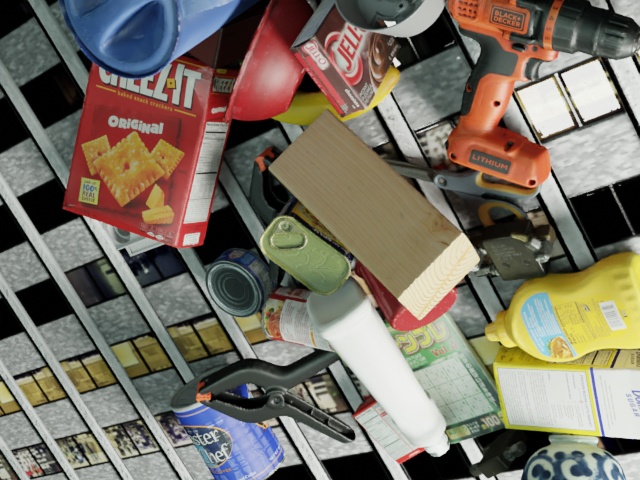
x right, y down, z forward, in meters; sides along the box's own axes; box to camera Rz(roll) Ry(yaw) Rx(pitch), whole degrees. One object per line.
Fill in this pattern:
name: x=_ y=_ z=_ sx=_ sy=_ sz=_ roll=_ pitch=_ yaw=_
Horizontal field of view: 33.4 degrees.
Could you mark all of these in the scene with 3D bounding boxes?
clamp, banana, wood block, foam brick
clamp: x=-0.040 y=-0.023 z=1.251 sx=0.120 sy=0.039 sz=0.171 roll=-24 pitch=103 yaw=27
clamp: x=-0.049 y=0.199 z=1.349 sx=0.210 sy=0.036 sz=0.164 roll=-6 pitch=120 yaw=4
banana: x=-0.004 y=-0.156 z=1.150 sx=0.198 sy=0.037 sz=0.069 roll=7 pitch=121 yaw=28
wood block: x=0.055 y=-0.028 z=1.094 sx=0.091 sy=0.090 sz=0.206 roll=-45 pitch=63 yaw=1
foam brick: x=-0.100 y=-0.225 z=1.138 sx=0.051 sy=0.078 sz=0.053 roll=35 pitch=131 yaw=23

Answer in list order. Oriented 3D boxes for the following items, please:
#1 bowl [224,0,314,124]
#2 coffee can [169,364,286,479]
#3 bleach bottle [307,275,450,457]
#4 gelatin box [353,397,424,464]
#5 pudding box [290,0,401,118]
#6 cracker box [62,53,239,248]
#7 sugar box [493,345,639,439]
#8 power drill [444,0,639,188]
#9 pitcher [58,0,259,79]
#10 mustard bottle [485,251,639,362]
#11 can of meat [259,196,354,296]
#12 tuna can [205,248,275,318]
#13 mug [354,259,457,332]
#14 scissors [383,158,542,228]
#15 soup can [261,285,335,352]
bowl: x=-0.041 y=-0.183 z=1.088 sx=0.055 sy=0.162 sz=0.162 roll=23 pitch=129 yaw=-2
coffee can: x=-0.123 y=0.252 z=1.429 sx=0.103 sy=0.102 sz=0.140 roll=-17 pitch=107 yaw=38
bleach bottle: x=0.079 y=0.158 z=1.217 sx=0.068 sy=0.102 sz=0.250 roll=-34 pitch=114 yaw=2
gelatin box: x=0.096 y=0.228 z=1.326 sx=0.089 sy=0.030 sz=0.073 roll=47 pitch=132 yaw=-2
pudding box: x=0.027 y=-0.189 z=1.050 sx=0.039 sy=0.113 sz=0.090 roll=-18 pitch=122 yaw=37
cracker box: x=-0.195 y=-0.115 z=1.223 sx=0.164 sy=0.072 sz=0.214 roll=19 pitch=103 yaw=22
sugar box: x=0.283 y=0.164 z=1.163 sx=0.176 sy=0.048 sz=0.093 roll=-1 pitch=118 yaw=28
power drill: x=0.200 y=-0.148 z=1.018 sx=0.185 sy=0.057 sz=0.188 roll=22 pitch=124 yaw=24
pitcher: x=-0.118 y=-0.256 z=1.024 sx=0.149 sy=0.242 sz=0.145 roll=40 pitch=131 yaw=5
mustard bottle: x=0.258 y=0.079 z=1.117 sx=0.192 sy=0.058 sz=0.096 roll=-18 pitch=107 yaw=38
can of meat: x=-0.008 y=0.001 z=1.181 sx=0.102 sy=0.083 sz=0.058 roll=37 pitch=116 yaw=-4
tuna can: x=-0.101 y=0.055 z=1.341 sx=0.086 sy=0.033 sz=0.086 roll=15 pitch=124 yaw=24
mug: x=0.106 y=0.040 z=1.156 sx=0.081 sy=0.117 sz=0.093 roll=62 pitch=178 yaw=28
scissors: x=0.142 y=-0.048 z=1.140 sx=0.202 sy=0.016 sz=0.096 roll=2 pitch=118 yaw=31
soup can: x=-0.010 y=0.095 z=1.287 sx=0.102 sy=0.068 sz=0.068 roll=9 pitch=122 yaw=27
